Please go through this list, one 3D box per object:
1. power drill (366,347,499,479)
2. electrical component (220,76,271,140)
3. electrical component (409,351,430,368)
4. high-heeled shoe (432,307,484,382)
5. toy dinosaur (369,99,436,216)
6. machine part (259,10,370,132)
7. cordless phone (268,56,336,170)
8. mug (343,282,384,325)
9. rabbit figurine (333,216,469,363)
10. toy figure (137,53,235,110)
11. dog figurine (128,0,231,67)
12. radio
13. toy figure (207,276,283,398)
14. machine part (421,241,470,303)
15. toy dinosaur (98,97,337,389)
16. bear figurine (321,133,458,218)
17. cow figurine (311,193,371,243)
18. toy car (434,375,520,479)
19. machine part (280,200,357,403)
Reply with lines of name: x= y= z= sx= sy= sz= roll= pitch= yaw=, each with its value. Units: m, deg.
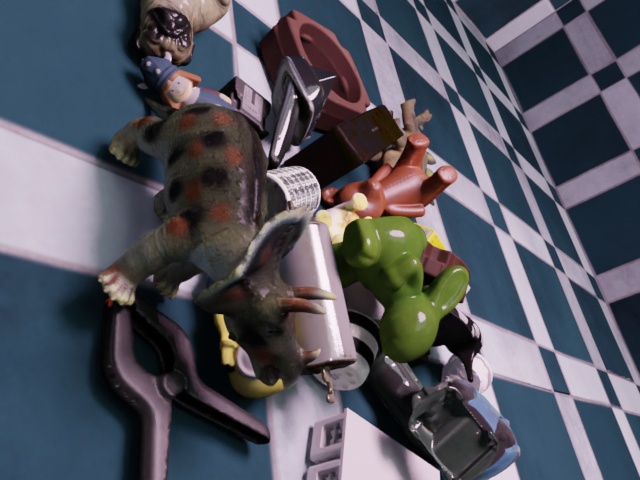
power drill: x=0.152 y=0.242 z=0.703 sx=0.232 sy=0.086 sz=0.207 roll=52 pitch=-4 yaw=2
electrical component: x=-0.114 y=-0.203 z=0.806 sx=0.074 sy=0.048 sz=0.119 roll=36 pitch=40 yaw=-34
electrical component: x=0.120 y=0.137 z=0.845 sx=0.134 sy=0.058 sz=0.115 roll=33 pitch=43 yaw=-36
high-heeled shoe: x=0.195 y=0.114 z=0.842 sx=0.248 sy=0.086 sz=0.145 roll=56 pitch=25 yaw=-30
toy dinosaur: x=0.166 y=-0.149 z=1.101 sx=0.198 sy=0.105 sz=0.471 roll=54 pitch=43 yaw=-17
machine part: x=-0.008 y=-0.305 z=1.000 sx=0.201 sy=0.087 sz=0.201 roll=3 pitch=61 yaw=-54
cordless phone: x=-0.050 y=-0.169 z=0.822 sx=0.089 sy=0.146 sz=0.184 roll=19 pitch=69 yaw=-8
mug: x=0.072 y=0.081 z=0.760 sx=0.080 sy=0.110 sz=0.107 roll=52 pitch=20 yaw=-43
rabbit figurine: x=0.099 y=0.067 z=0.671 sx=0.159 sy=0.121 sz=0.170 roll=-3 pitch=67 yaw=-29
toy figure: x=-0.164 y=-0.180 z=0.698 sx=0.154 sy=0.058 sz=0.064 roll=37 pitch=64 yaw=-37
dog figurine: x=-0.187 y=-0.310 z=0.763 sx=0.172 sy=0.121 sz=0.190 roll=9 pitch=71 yaw=-48
radio: x=0.044 y=-0.153 z=0.903 sx=0.073 sy=0.131 sz=0.229 roll=58 pitch=32 yaw=-4
toy figure: x=-0.077 y=0.082 z=0.593 sx=0.089 sy=0.082 sz=0.180 roll=86 pitch=-16 yaw=-62
machine part: x=0.150 y=0.045 z=0.852 sx=0.179 sy=0.180 sz=0.056 roll=33 pitch=73 yaw=-36
toy dinosaur: x=-0.108 y=-0.056 z=0.534 sx=0.131 sy=0.192 sz=0.405 roll=45 pitch=25 yaw=-57
bear figurine: x=0.111 y=-0.088 z=0.903 sx=0.196 sy=0.132 sz=0.120 roll=-15 pitch=61 yaw=-35
cow figurine: x=-0.003 y=-0.004 z=0.771 sx=0.167 sy=0.098 sz=0.068 roll=-29 pitch=95 yaw=-39
toy car: x=0.227 y=0.286 z=0.846 sx=0.161 sy=0.109 sz=0.103 roll=50 pitch=8 yaw=6
machine part: x=-0.010 y=0.067 z=0.633 sx=0.079 sy=0.079 sz=0.243 roll=12 pitch=59 yaw=-50
